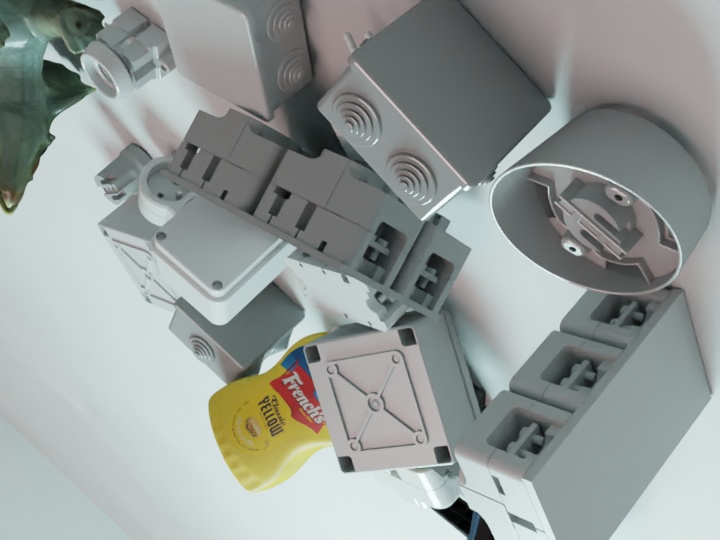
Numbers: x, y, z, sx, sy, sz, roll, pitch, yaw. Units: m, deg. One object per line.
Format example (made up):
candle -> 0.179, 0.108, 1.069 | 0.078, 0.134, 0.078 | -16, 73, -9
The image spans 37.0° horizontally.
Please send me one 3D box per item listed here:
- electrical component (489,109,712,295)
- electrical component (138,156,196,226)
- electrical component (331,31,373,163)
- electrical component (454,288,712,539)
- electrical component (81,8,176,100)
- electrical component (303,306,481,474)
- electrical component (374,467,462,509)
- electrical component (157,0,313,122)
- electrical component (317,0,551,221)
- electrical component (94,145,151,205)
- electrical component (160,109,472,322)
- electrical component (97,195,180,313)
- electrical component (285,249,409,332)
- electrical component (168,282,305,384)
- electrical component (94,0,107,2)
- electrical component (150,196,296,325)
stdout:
electrical component -> 0.124, -0.031, 0.547 | 0.099, 0.064, 0.099 | 35, 152, 22
electrical component -> -0.141, -0.033, 0.957 | 0.138, 0.052, 0.073 | 43, 154, 7
electrical component -> 0.014, -0.105, 0.625 | 0.066, 0.047, 0.076 | 12, 138, 49
electrical component -> 0.127, 0.085, 0.610 | 0.062, 0.150, 0.089 | 16, 141, 45
electrical component -> -0.179, -0.162, 0.822 | 0.066, 0.055, 0.048 | 38, 153, 17
electrical component -> 0.026, 0.091, 0.807 | 0.109, 0.056, 0.108 | -13, 96, 36
electrical component -> 0.051, 0.170, 0.959 | 0.095, 0.054, 0.059 | 15, 141, 47
electrical component -> -0.080, -0.156, 0.690 | 0.100, 0.048, 0.099 | 31, 151, 28
electrical component -> 0.038, -0.085, 0.561 | 0.099, 0.100, 0.048 | 47, 142, -2
electrical component -> -0.218, -0.088, 1.000 | 0.040, 0.046, 0.040 | 35, 152, 22
electrical component -> -0.029, -0.042, 0.703 | 0.186, 0.060, 0.105 | 28, 180, 41
electrical component -> -0.188, -0.012, 1.053 | 0.109, 0.056, 0.108 | 16, 142, 46
electrical component -> 0.000, 0.000, 0.788 | 0.089, 0.056, 0.050 | 16, 141, 46
electrical component -> -0.114, 0.047, 0.982 | 0.100, 0.100, 0.048 | 42, 141, 8
electrical component -> -0.167, -0.217, 0.722 | 0.058, 0.057, 0.078 | 47, 154, -2
electrical component -> -0.098, -0.025, 0.834 | 0.078, 0.113, 0.057 | 40, 156, 14
